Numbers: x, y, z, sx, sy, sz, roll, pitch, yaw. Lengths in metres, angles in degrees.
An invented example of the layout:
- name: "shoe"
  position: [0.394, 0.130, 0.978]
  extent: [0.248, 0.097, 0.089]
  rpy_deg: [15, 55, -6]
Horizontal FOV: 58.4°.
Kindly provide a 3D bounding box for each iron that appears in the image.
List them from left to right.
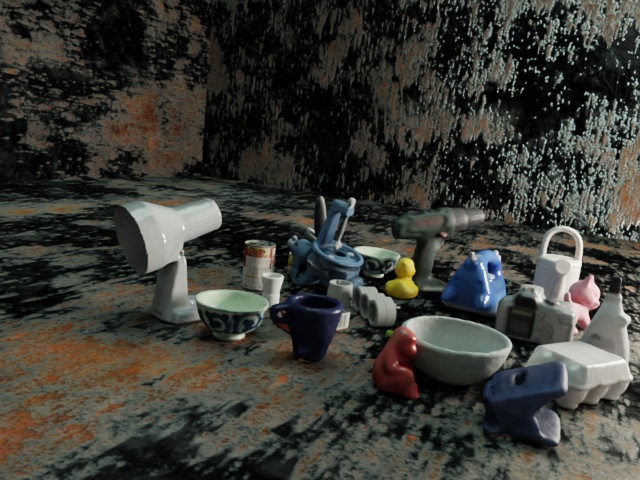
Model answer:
- name: "iron"
  position: [0.371, 0.083, 1.295]
  extent: [0.118, 0.141, 0.259]
  rpy_deg: [13, 12, 32]

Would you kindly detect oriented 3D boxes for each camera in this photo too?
- name: "camera"
  position: [0.435, 0.140, 1.139]
  extent: [0.142, 0.101, 0.137]
  rpy_deg: [11, 12, 26]

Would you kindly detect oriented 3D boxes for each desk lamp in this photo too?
- name: "desk lamp"
  position: [-0.253, 0.032, 1.007]
  extent: [0.204, 0.213, 0.117]
  rpy_deg: [-4, 14, -42]

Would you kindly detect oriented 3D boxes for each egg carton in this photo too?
- name: "egg carton"
  position: [0.390, 0.202, 0.868]
  extent: [0.151, 0.069, 0.107]
  rpy_deg: [0, 12, -31]

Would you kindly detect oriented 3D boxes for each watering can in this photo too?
- name: "watering can"
  position: [0.573, 0.064, 1.369]
  extent: [0.101, 0.194, 0.173]
  rpy_deg: [5, 11, -5]

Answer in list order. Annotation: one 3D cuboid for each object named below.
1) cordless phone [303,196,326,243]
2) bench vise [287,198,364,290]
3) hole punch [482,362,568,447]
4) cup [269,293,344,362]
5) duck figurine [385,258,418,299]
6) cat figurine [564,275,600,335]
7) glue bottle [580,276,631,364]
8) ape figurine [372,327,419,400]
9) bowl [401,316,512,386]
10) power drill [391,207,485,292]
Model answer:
- name: "cordless phone"
  position: [0.000, -0.033, 1.582]
  extent: [0.094, 0.185, 0.147]
  rpy_deg: [5, 11, -8]
- name: "bench vise"
  position: [0.007, 0.006, 1.282]
  extent: [0.206, 0.220, 0.122]
  rpy_deg: [10, 11, 20]
- name: "hole punch"
  position: [0.264, 0.201, 0.740]
  extent: [0.101, 0.091, 0.109]
  rpy_deg: [10, 11, 19]
- name: "cup"
  position: [-0.025, 0.140, 0.890]
  extent: [0.118, 0.095, 0.091]
  rpy_deg: [1, 12, -25]
- name: "duck figurine"
  position: [0.194, 0.086, 1.331]
  extent: [0.077, 0.086, 0.105]
  rpy_deg: [9, 11, 16]
- name: "cat figurine"
  position: [0.546, 0.130, 1.213]
  extent: [0.128, 0.118, 0.067]
  rpy_deg: [-3, 14, -40]
- name: "glue bottle"
  position: [0.472, 0.144, 0.939]
  extent: [0.037, 0.173, 0.077]
  rpy_deg: [-5, 15, -45]
- name: "ape figurine"
  position: [0.115, 0.170, 0.817]
  extent: [0.076, 0.092, 0.078]
  rpy_deg: [12, 12, 27]
- name: "bowl"
  position: [0.203, 0.177, 0.879]
  extent: [0.167, 0.075, 0.167]
  rpy_deg: [6, 10, -1]
- name: "power drill"
  position: [0.283, 0.019, 1.407]
  extent: [0.230, 0.208, 0.075]
  rpy_deg: [4, 11, -10]
